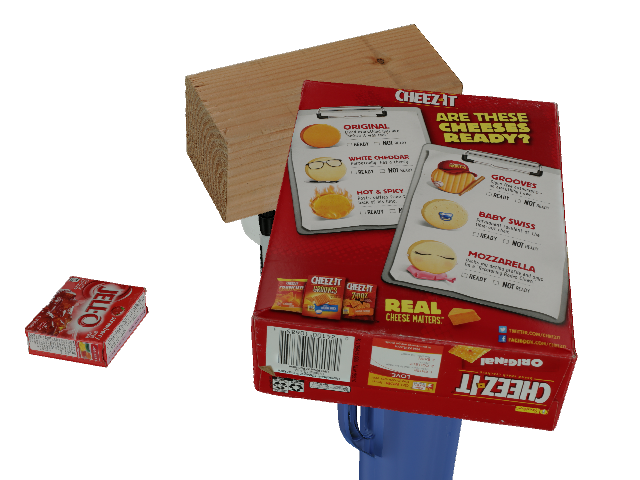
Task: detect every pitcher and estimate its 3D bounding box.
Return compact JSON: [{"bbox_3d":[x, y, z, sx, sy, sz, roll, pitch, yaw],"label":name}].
[{"bbox_3d":[0.097,0.197,1.239,0.149,0.243,0.145,6,14,7],"label":"pitcher"}]

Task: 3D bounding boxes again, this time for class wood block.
[{"bbox_3d":[0.001,-0.099,0.879,0.205,0.091,0.090,-16,-38,-20],"label":"wood block"}]

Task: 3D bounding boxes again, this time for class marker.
[{"bbox_3d":[-0.052,0.017,1.075,0.020,0.121,0.020,0,38,0],"label":"marker"}]

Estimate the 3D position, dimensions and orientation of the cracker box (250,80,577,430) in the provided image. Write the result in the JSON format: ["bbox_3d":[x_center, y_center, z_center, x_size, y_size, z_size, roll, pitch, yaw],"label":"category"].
[{"bbox_3d":[0.056,0.000,0.621,0.164,0.072,0.213,6,43,3],"label":"cracker box"}]

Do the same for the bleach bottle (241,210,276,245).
[{"bbox_3d":[0.027,-0.065,1.311,0.250,0.068,0.103,-31,45,-34],"label":"bleach bottle"}]

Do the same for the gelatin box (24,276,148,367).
[{"bbox_3d":[-0.199,0.068,0.917,0.073,0.030,0.089,8,32,14],"label":"gelatin box"}]
